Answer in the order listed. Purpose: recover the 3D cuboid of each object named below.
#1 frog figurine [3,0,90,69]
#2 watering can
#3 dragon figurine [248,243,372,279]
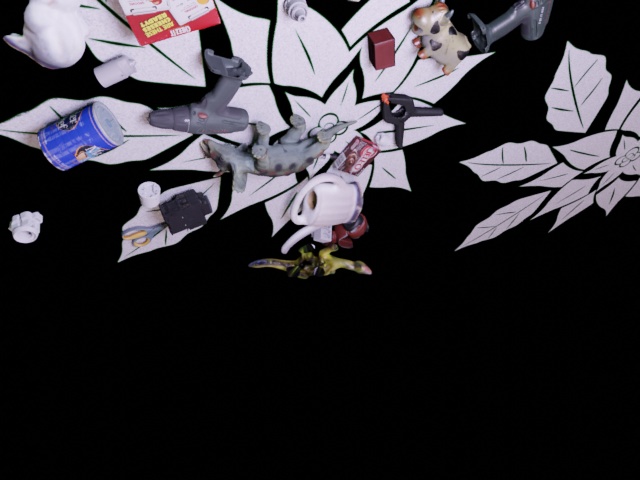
[{"bbox_3d":[-0.466,-0.392,0.919,0.158,0.123,0.138,-45,-7,17],"label":"frog figurine"},{"bbox_3d":[0.005,-0.081,1.603,0.225,0.106,0.339,-3,-39,-26],"label":"watering can"},{"bbox_3d":[-0.023,0.099,1.828,0.410,0.124,0.239,-1,-17,17],"label":"dragon figurine"}]
